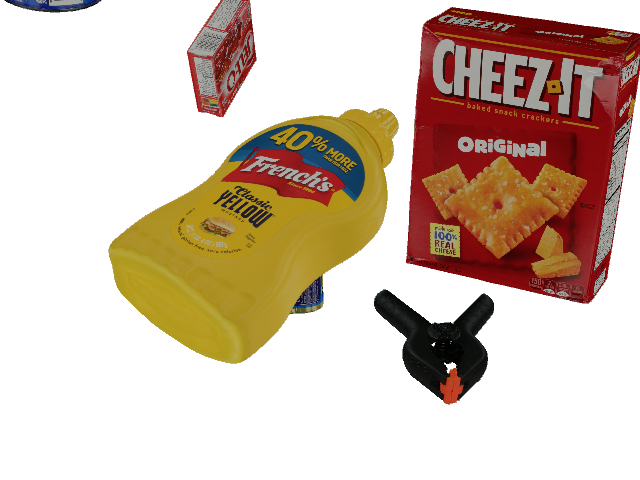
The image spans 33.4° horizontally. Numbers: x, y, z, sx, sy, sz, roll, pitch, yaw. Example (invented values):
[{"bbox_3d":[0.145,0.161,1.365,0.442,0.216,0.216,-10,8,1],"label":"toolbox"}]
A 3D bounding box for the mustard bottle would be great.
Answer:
[{"bbox_3d":[-0.019,-0.019,0.598,0.096,0.058,0.191,28,52,29],"label":"mustard bottle"}]

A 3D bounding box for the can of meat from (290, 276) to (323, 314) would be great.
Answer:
[{"bbox_3d":[-0.028,0.004,0.888,0.057,0.084,0.102,-4,21,-7],"label":"can of meat"}]

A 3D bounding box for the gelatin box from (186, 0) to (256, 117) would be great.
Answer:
[{"bbox_3d":[-0.089,-0.172,0.993,0.030,0.089,0.073,14,-38,15],"label":"gelatin box"}]

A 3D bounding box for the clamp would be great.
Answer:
[{"bbox_3d":[0.125,0.094,1.020,0.120,0.039,0.171,-7,31,-7],"label":"clamp"}]

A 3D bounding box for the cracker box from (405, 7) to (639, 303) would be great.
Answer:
[{"bbox_3d":[0.160,-0.068,0.870,0.164,0.214,0.072,14,29,24],"label":"cracker box"}]

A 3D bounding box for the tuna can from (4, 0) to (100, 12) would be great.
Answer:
[{"bbox_3d":[-0.201,-0.203,0.795,0.086,0.034,0.086,6,37,-4],"label":"tuna can"}]
